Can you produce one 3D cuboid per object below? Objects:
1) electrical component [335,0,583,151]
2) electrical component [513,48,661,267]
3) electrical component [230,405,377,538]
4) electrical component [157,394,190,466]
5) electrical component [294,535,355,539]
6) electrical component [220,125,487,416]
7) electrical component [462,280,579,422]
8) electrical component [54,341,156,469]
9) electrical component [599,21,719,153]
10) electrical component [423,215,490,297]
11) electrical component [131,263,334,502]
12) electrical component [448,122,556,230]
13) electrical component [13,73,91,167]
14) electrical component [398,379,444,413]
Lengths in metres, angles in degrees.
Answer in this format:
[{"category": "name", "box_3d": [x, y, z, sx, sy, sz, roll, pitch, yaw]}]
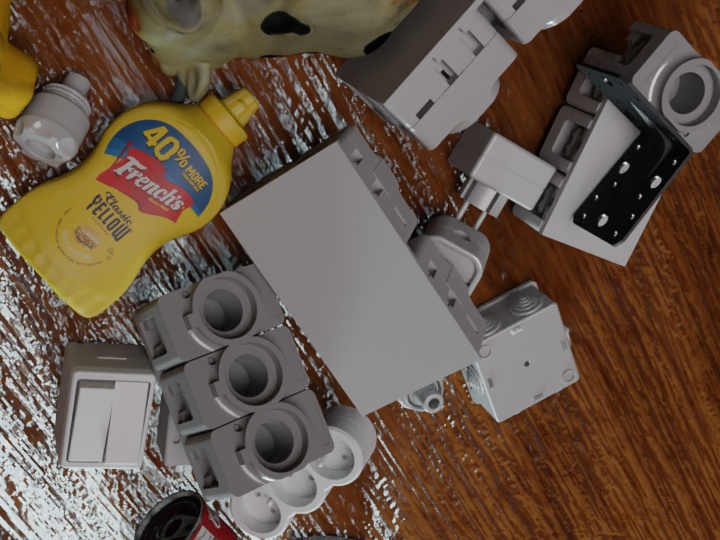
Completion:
[{"category": "electrical component", "box_3d": [0.080, -0.180, 0.767, 0.060, 0.105, 0.186, 40, 93, -29]}, {"category": "electrical component", "box_3d": [0.199, -0.092, 0.872, 0.089, 0.061, 0.150, 19, 103, -26]}, {"category": "electrical component", "box_3d": [-0.041, 0.157, 0.878, 0.138, 0.073, 0.052, -41, 93, 26]}, {"category": "electrical component", "box_3d": [-0.109, 0.131, 0.838, 0.083, 0.075, 0.047, 1, 110, -21]}, {"category": "electrical component", "box_3d": [-0.031, 0.277, 0.945, 0.077, 0.043, 0.079, 10, 107, -24]}, {"category": "electrical component", "box_3d": [0.000, 0.000, 0.793, 0.105, 0.060, 0.186, -29, 103, 24]}, {"category": "electrical component", "box_3d": [0.133, 0.071, 0.920, 0.100, 0.048, 0.099, -27, 118, -9]}, {"category": "electrical component", "box_3d": [-0.192, 0.109, 0.806, 0.062, 0.061, 0.096, 5, 109, -22]}, {"category": "electrical component", "box_3d": [0.231, -0.135, 0.798, 0.089, 0.055, 0.050, 38, 94, -28]}, {"category": "electrical component", "box_3d": [0.060, 0.008, 0.850, 0.054, 0.059, 0.095, 29, 117, 1]}, {"category": "electrical component", "box_3d": [-0.090, 0.080, 0.782, 0.089, 0.062, 0.150, -20, 88, -34]}, {"category": "electrical component", "box_3d": [0.102, -0.067, 0.854, 0.066, 0.047, 0.076, 25, 100, -27]}, {"category": "electrical component", "box_3d": [-0.202, -0.104, 0.722, 0.043, 0.043, 0.062, 37, 56, -28]}, {"category": "electrical component", "box_3d": [0.049, 0.097, 0.891, 0.048, 0.062, 0.048, -7, 113, -18]}]
